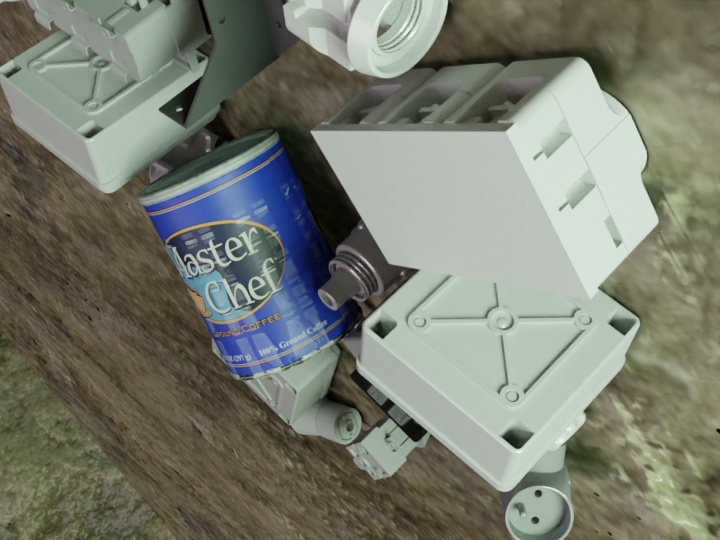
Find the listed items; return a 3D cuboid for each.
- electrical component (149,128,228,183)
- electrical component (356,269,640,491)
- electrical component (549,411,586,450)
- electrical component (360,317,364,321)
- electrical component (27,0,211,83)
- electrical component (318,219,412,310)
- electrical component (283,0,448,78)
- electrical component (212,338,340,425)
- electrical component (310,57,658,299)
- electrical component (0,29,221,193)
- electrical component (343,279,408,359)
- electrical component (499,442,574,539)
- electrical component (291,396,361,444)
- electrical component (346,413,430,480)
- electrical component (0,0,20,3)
[{"bbox_3d":[-0.124,-0.073,0.801,0.078,0.058,0.057,30,170,-25],"label":"electrical component"},{"bbox_3d":[0.072,0.041,0.576,0.109,0.109,0.056,39,154,20],"label":"electrical component"},{"bbox_3d":[0.109,0.081,0.672,0.061,0.035,0.035,45,158,12],"label":"electrical component"},{"bbox_3d":[-0.020,0.021,0.805,0.061,0.035,0.035,46,158,-1],"label":"electrical component"},{"bbox_3d":[-0.164,-0.176,0.699,0.121,0.063,0.078,35,156,26],"label":"electrical component"},{"bbox_3d":[0.000,0.000,0.697,0.048,0.062,0.048,38,156,21],"label":"electrical component"},{"bbox_3d":[0.003,-0.125,0.496,0.057,0.058,0.078,39,156,27],"label":"electrical component"},{"bbox_3d":[-0.078,0.072,0.963,0.109,0.056,0.108,43,157,12],"label":"electrical component"},{"bbox_3d":[0.058,-0.048,0.516,0.150,0.062,0.089,11,138,55],"label":"electrical component"},{"bbox_3d":[-0.173,-0.123,0.746,0.109,0.109,0.056,36,152,27],"label":"electrical component"},{"bbox_3d":[0.042,0.053,0.705,0.076,0.066,0.047,52,157,-12],"label":"electrical component"},{"bbox_3d":[0.116,0.129,0.709,0.077,0.043,0.079,-83,-3,-76],"label":"electrical component"},{"bbox_3d":[-0.030,0.140,1.012,0.065,0.044,0.044,10,138,49],"label":"electrical component"},{"bbox_3d":[0.025,0.139,0.889,0.048,0.055,0.066,48,158,0],"label":"electrical component"},{"bbox_3d":[-0.242,-0.222,0.729,0.050,0.089,0.055,41,157,16],"label":"electrical component"}]
